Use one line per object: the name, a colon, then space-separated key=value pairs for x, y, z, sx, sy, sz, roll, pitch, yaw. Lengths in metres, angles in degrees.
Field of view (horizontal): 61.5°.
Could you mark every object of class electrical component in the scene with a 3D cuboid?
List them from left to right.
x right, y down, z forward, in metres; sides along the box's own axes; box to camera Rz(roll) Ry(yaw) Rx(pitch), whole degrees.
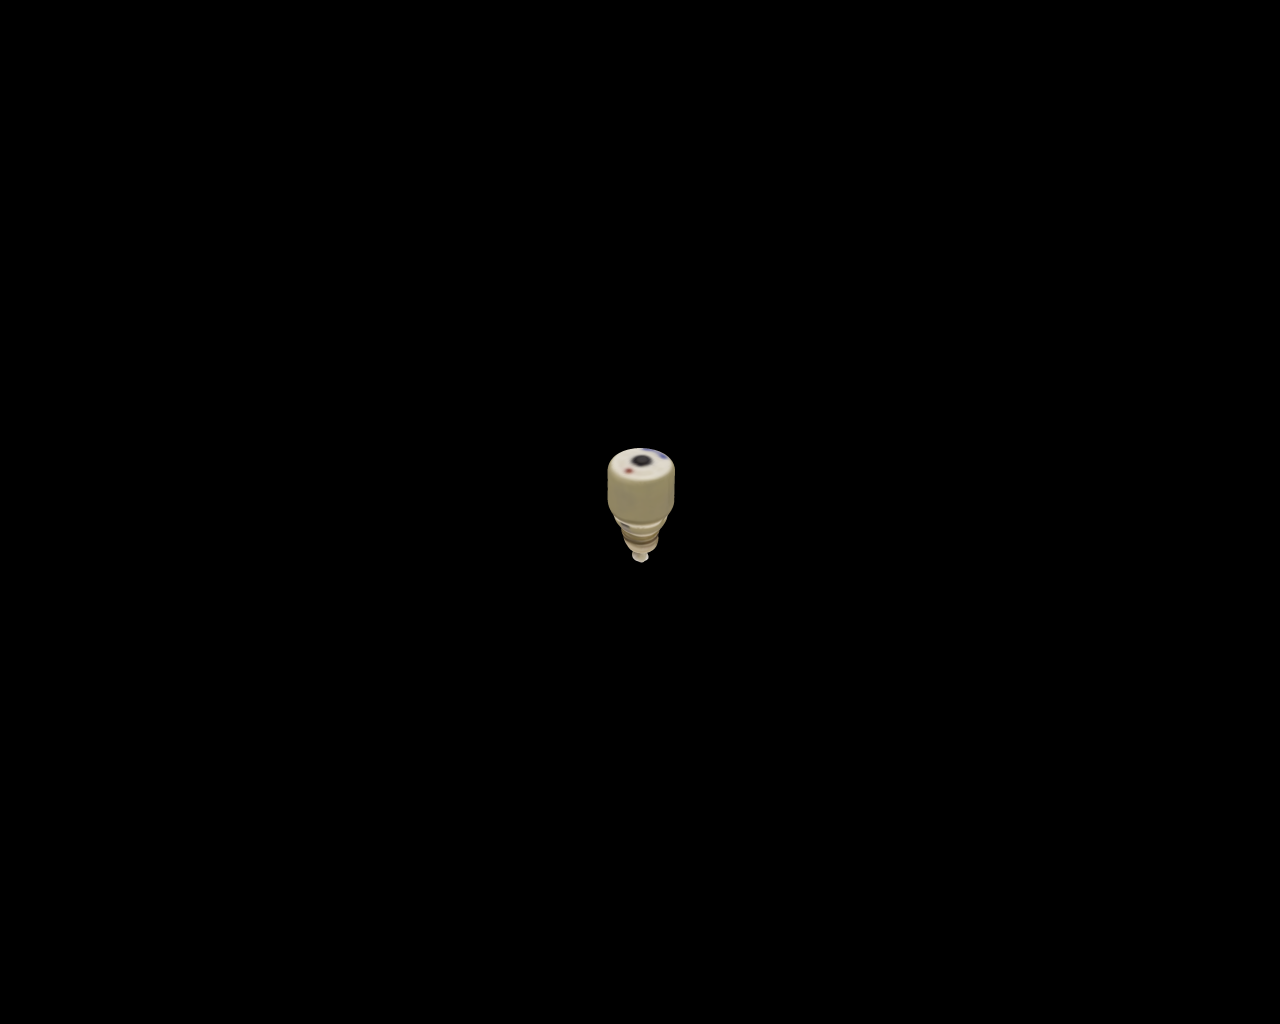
electrical component: x=0.001 y=-0.003 z=0.650 sx=0.040 sy=0.078 sz=0.040 roll=0 pitch=35 yaw=0
